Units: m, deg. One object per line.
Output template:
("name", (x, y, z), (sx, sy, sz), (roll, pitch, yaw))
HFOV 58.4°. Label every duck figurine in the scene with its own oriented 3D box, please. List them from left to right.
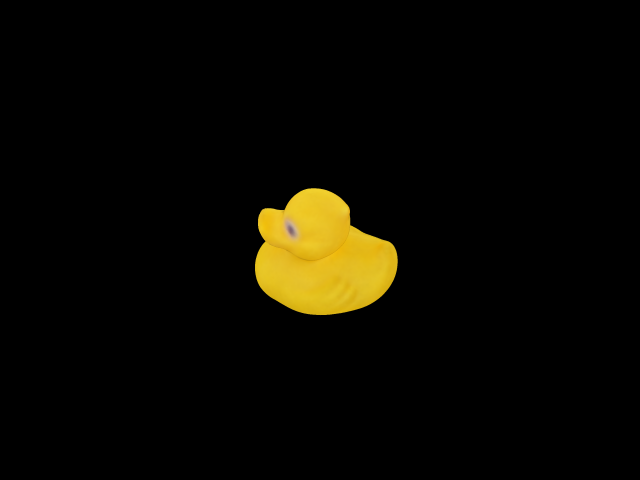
("duck figurine", (0.004, 0.001, 0.400), (0.104, 0.086, 0.077), (5, 53, 4))
